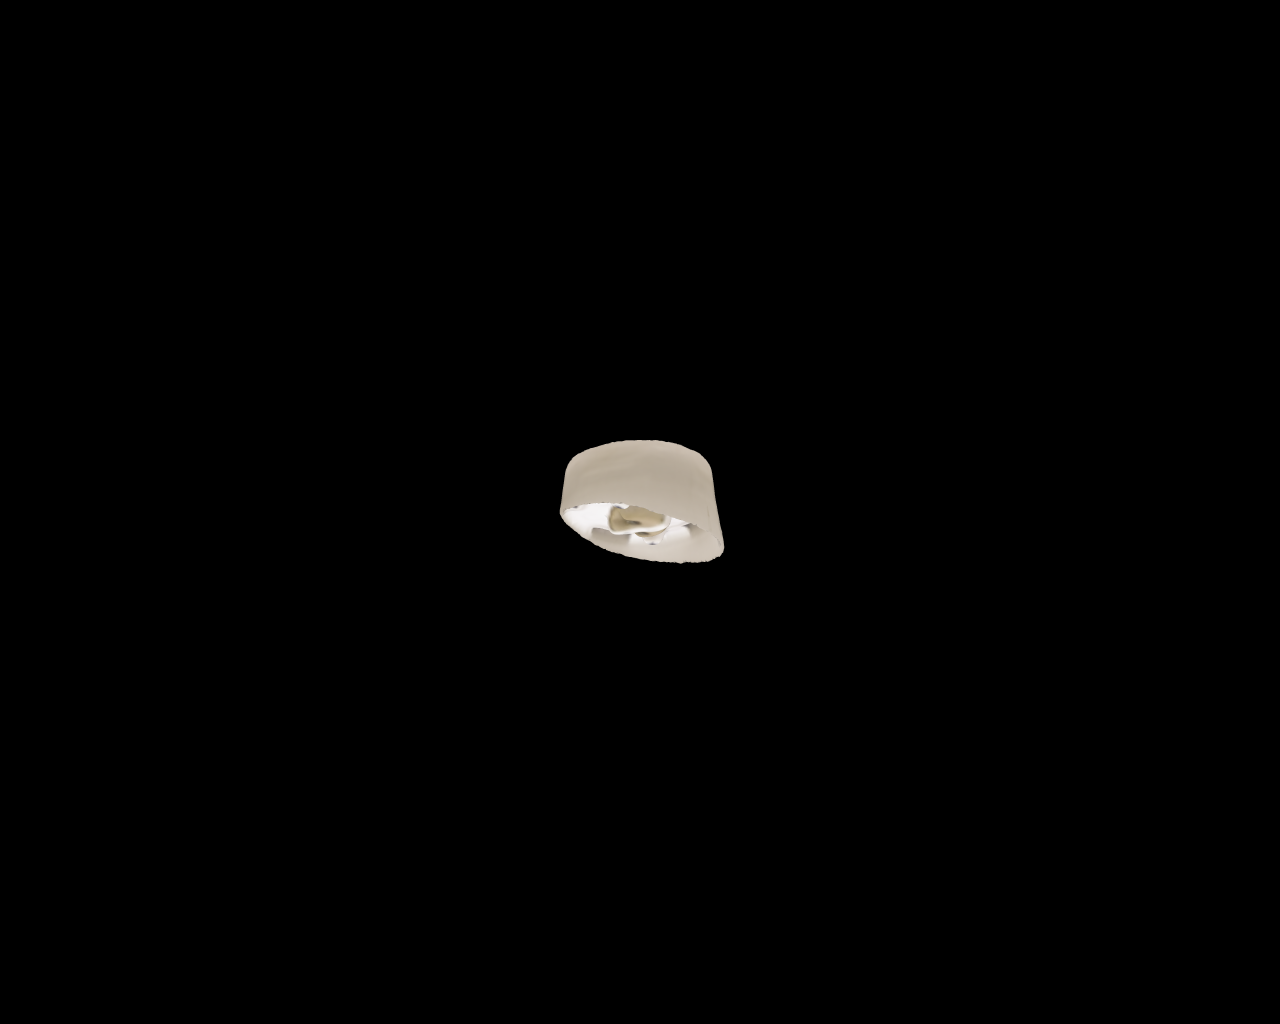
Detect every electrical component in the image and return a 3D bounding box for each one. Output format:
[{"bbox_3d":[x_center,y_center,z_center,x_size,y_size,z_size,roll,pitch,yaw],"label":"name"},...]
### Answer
[{"bbox_3d":[0.001,-0.003,0.650,0.099,0.064,0.099,0,-24,0],"label":"electrical component"}]
